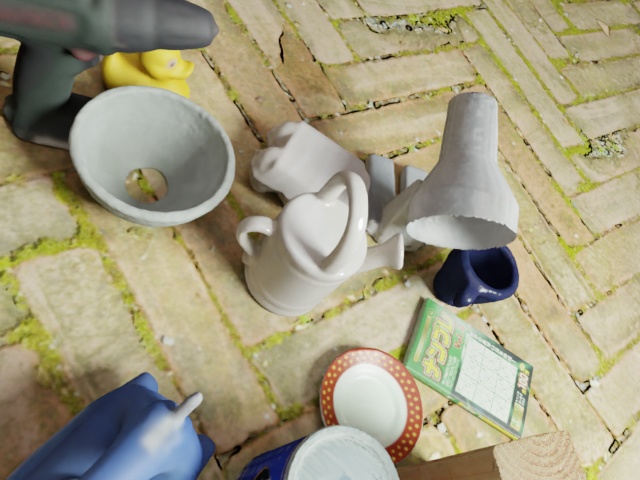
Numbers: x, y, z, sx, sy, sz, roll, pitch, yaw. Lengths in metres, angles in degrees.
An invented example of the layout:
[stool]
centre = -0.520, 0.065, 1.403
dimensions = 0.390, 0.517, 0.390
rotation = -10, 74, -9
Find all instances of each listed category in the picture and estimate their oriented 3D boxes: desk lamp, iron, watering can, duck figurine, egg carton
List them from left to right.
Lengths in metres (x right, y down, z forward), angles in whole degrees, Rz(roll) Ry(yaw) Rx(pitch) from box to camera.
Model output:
[iron]
centre = -0.185, 0.206, 0.414
dimensions = 0.118, 0.141, 0.259
rotation = 46, 52, 1
[duck figurine]
centre = -0.196, -0.202, 0.666
dimensions = 0.105, 0.086, 0.077
rotation = 16, 58, -20
[egg carton]
centre = -0.010, -0.077, 0.708
dimensions = 0.150, 0.069, 0.107
rotation = 32, 54, -10
[watering can]
centre = 0.005, 0.000, 0.596
dimensions = 0.173, 0.193, 0.101
rotation = -9, 69, -32
[desk lamp]
centre = 0.140, -0.064, 0.692
dimensions = 0.118, 0.213, 0.203
rotation = 15, 58, -21

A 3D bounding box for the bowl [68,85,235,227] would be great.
[bowl]
centre = -0.181, -0.078, 0.613
dimensions = 0.168, 0.074, 0.167
rotation = 13, 59, -22

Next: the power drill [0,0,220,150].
[power drill]
centre = -0.234, -0.175, 0.553
dimensions = 0.230, 0.208, 0.075
rotation = 10, 60, -24

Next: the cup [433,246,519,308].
[cup]
centre = 0.183, 0.056, 0.724
dimensions = 0.092, 0.094, 0.118
rotation = 44, 52, -1
